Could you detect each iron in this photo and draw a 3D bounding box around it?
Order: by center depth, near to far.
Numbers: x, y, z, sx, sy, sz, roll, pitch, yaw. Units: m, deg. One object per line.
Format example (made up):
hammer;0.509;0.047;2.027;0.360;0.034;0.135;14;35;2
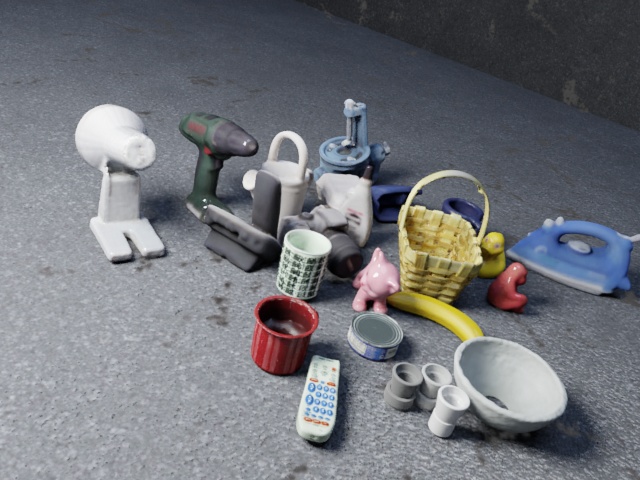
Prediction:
iron;0.551;0.015;1.236;0.258;0.141;0.119;17;31;4

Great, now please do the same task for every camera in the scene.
camera;0.010;0.004;1.065;0.143;0.101;0.136;-7;37;-32

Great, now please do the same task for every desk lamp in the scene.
desk lamp;-0.336;-0.107;0.988;0.118;0.213;0.202;-10;38;-35

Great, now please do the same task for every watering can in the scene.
watering can;-0.075;-0.120;1.139;0.100;0.194;0.173;22;31;13

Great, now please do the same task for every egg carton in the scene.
egg carton;0.053;-0.094;1.274;0.107;0.069;0.150;2;33;-20

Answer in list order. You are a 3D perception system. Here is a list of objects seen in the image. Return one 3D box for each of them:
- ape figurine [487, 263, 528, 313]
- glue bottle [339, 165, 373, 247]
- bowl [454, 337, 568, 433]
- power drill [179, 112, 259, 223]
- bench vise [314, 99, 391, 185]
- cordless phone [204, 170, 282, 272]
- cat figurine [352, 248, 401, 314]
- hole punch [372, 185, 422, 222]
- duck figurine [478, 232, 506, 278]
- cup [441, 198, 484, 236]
ape figurine;0.365;0.085;1.091;0.076;0.092;0.078;15;31;1
glue bottle;0.077;-0.071;1.146;0.078;0.173;0.037;19;31;7
bowl;0.267;0.223;0.840;0.167;0.075;0.167;11;31;-6
power drill;-0.202;-0.143;1.109;0.076;0.208;0.228;-15;41;-40
bench vise;0.084;-0.237;1.374;0.121;0.220;0.208;30;34;24
cordless phone;-0.129;-0.054;1.017;0.147;0.185;0.094;25;32;18
cat figurine;0.101;0.065;0.987;0.067;0.118;0.127;11;31;-6
hole punch;0.163;-0.101;1.311;0.109;0.091;0.100;-2;34;-26
duck figurine;0.358;0.023;1.196;0.077;0.086;0.105;34;36;30
cup;0.306;-0.025;1.243;0.092;0.095;0.117;-3;35;-26
